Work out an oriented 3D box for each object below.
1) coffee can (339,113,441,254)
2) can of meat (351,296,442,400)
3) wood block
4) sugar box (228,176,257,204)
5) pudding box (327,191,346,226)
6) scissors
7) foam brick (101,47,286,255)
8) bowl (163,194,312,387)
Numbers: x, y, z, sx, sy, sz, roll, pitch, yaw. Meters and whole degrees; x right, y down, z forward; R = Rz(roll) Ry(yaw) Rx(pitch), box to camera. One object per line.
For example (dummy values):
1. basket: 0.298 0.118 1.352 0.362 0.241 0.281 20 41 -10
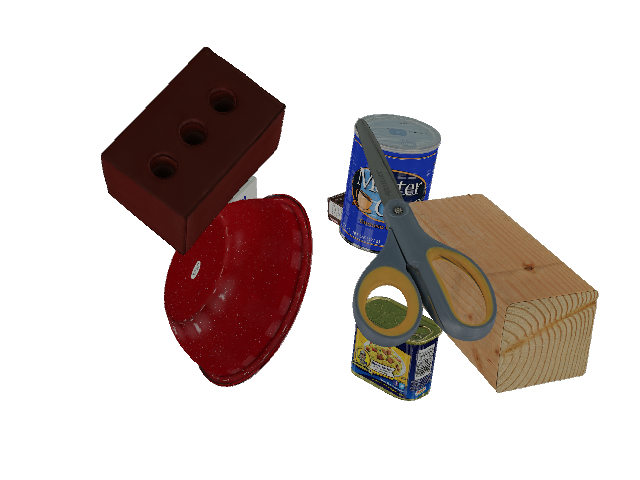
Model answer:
1. coffee can: 0.082 -0.068 1.283 0.102 0.140 0.103 6 28 -4
2. can of meat: 0.084 0.124 1.214 0.102 0.084 0.057 26 32 36
3. wood block: 0.157 0.041 0.992 0.090 0.090 0.206 -8 28 -18
4. sugar box: -0.103 0.023 1.138 0.048 0.176 0.093 13 37 22
5. pudding box: 0.080 -0.044 1.517 0.113 0.039 0.090 -23 37 -32
6. scissors: 0.038 -0.004 0.697 0.096 0.016 0.202 -24 52 -17
7. foam brick: -0.062 -0.043 0.523 0.053 0.078 0.051 37 -18 6
8. bowl: -0.076 0.030 0.835 0.055 0.162 0.162 23 -12 -31
